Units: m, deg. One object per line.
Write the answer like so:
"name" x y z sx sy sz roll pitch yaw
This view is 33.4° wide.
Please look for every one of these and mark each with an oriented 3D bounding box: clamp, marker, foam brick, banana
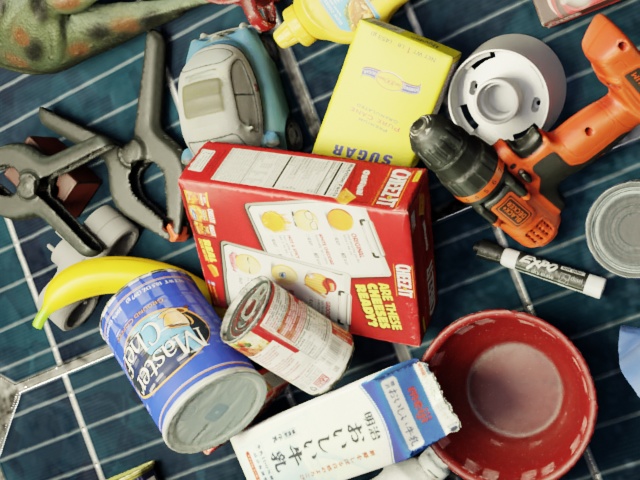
"clamp" -0.280 -0.045 1.071 0.172 0.039 0.120 2 88 24
"marker" 0.195 0.024 0.957 0.121 0.020 0.020 19 100 20
"clamp" -0.196 -0.088 1.092 0.165 0.036 0.210 -23 83 20
"foam brick" -0.279 -0.066 1.118 0.078 0.051 0.053 41 106 14
"banana" -0.188 0.049 1.065 0.197 0.037 0.070 -2 109 -3

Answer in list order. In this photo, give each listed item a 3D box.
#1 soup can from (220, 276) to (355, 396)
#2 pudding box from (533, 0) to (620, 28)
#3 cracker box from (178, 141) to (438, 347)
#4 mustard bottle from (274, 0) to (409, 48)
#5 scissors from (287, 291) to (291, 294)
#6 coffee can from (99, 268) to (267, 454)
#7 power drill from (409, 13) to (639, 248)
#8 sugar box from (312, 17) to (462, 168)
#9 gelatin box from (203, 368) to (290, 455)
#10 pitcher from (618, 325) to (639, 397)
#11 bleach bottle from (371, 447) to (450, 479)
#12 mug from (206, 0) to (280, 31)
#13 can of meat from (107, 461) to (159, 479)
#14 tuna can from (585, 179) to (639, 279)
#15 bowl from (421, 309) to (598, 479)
"soup can" -0.028 0.086 0.948 0.102 0.068 0.069 35 109 -23
"pudding box" 0.218 -0.251 0.919 0.090 0.039 0.113 -20 86 21
"cracker box" -0.006 0.001 0.967 0.214 0.072 0.164 9 135 20
"mustard bottle" 0.036 -0.237 0.980 0.192 0.058 0.096 -33 94 20
"scissors" -0.080 0.112 1.037 0.202 0.016 0.096 -18 99 42
"coffee can" -0.127 0.109 0.980 0.103 0.102 0.140 -52 53 16
"power drill" 0.186 -0.094 0.880 0.188 0.184 0.057 -42 40 18
"sugar box" 0.052 -0.104 0.970 0.093 0.048 0.176 24 111 11
"gelatin box" -0.076 0.165 1.042 0.030 0.073 0.089 46 107 11
"pitcher" 0.373 0.080 0.835 0.243 0.145 0.149 -43 113 15
"bleach bottle" 0.028 0.283 1.017 0.102 0.068 0.251 45 105 13
"mug" -0.068 -0.253 1.007 0.093 0.081 0.117 -23 85 21
"can of meat" -0.203 0.288 1.109 0.102 0.057 0.084 -26 86 22
"tuna can" 0.272 -0.009 0.916 0.086 0.033 0.086 1 94 21
"bowl" 0.169 0.139 0.954 0.162 0.055 0.162 2 94 21
